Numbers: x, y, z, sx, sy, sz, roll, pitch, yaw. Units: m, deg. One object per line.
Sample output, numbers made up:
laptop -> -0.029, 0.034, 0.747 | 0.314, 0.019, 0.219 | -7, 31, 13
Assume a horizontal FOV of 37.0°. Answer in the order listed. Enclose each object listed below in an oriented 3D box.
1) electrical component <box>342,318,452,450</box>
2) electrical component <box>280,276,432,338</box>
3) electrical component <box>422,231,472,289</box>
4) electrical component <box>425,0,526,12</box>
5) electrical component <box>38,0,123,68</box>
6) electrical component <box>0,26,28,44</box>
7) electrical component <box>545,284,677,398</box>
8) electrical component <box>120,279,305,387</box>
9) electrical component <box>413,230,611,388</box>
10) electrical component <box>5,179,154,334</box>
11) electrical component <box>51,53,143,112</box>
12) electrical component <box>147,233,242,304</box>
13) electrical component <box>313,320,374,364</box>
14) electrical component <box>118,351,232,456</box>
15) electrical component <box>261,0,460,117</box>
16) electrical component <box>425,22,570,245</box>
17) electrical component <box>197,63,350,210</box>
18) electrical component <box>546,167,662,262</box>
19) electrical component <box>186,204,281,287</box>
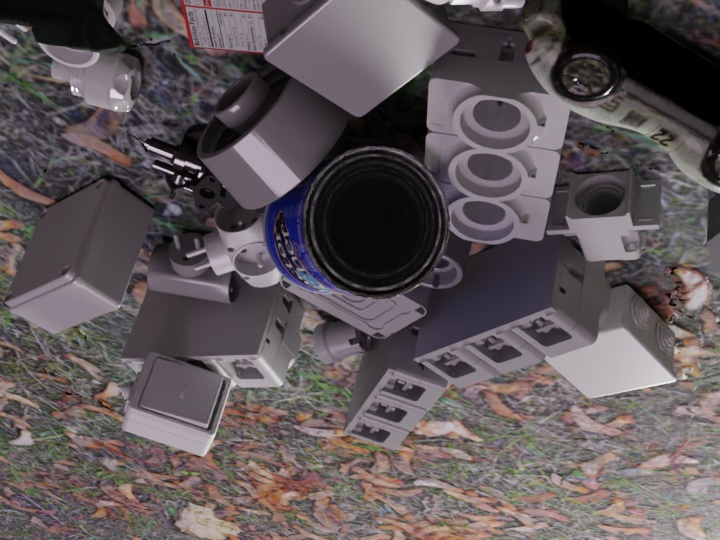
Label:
electrical component -> 0.042, 0.095, 0.998 | 0.062, 0.089, 0.150 | 19, 146, -7
electrical component -> 0.000, 0.000, 0.906 | 0.113, 0.057, 0.078 | 30, 143, -21
electrical component -> 0.062, -0.018, 0.866 | 0.055, 0.047, 0.055 | 10, 146, 7
electrical component -> 0.059, -0.178, 0.618 | 0.055, 0.066, 0.048 | -8, 155, -28
electrical component -> -0.190, -0.172, 0.732 | 0.045, 0.055, 0.045 | 10, 146, 7
electrical component -> -0.267, -0.184, 0.747 | 0.074, 0.052, 0.138 | 35, 141, -27
electrical component -> 0.212, 0.061, 0.920 | 0.100, 0.048, 0.100 | -19, 133, 40
electrical component -> -0.136, 0.062, 1.017 | 0.150, 0.089, 0.061 | -4, 142, 25
electrical component -> 0.124, 0.031, 0.874 | 0.062, 0.089, 0.150 | 35, 141, -27
electrical component -> -0.244, -0.011, 0.938 | 0.109, 0.108, 0.056 | -19, 136, 40
electrical component -> -0.194, -0.142, 0.789 | 0.062, 0.043, 0.043 | 14, 146, 3
electrical component -> -0.150, -0.007, 0.964 | 0.077, 0.044, 0.079 | 9, 146, 8
electrical component -> -0.015, 0.065, 1.023 | 0.046, 0.040, 0.040 | -16, 136, 28
electrical component -> -0.171, 0.117, 0.972 | 0.096, 0.061, 0.061 | 20, 146, -8
electrical component -> -0.002, -0.153, 0.664 | 0.100, 0.048, 0.100 | -34, 140, 29
electrical component -> 0.093, -0.088, 0.740 | 0.089, 0.061, 0.150 | 10, 146, 8
electrical component -> -0.066, -0.102, 0.744 | 0.108, 0.108, 0.060 | -21, 126, 41
electrical component -> 0.183, -0.039, 0.795 | 0.081, 0.042, 0.063 | -2, 146, 25
electrical component -> -0.108, -0.019, 0.919 | 0.079, 0.044, 0.077 | -18, 140, 3
